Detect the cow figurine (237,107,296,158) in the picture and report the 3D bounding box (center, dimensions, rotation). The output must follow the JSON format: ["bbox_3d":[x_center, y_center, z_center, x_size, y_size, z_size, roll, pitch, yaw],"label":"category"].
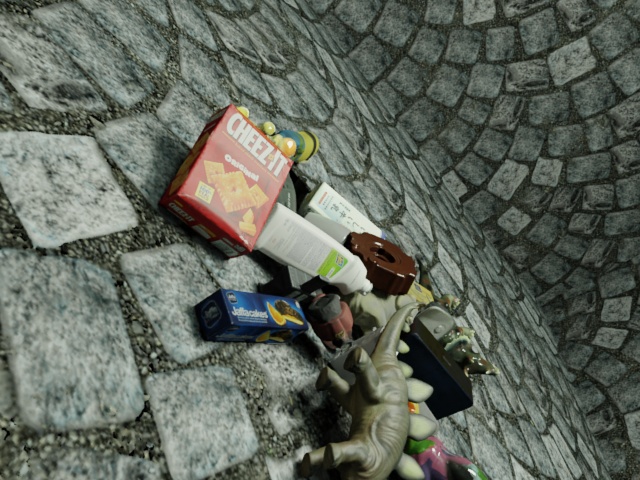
[{"bbox_3d":[-0.138,-0.223,1.181,0.167,0.068,0.098,26,-9,-26],"label":"cow figurine"}]

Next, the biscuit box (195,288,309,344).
[{"bbox_3d":[-0.102,0.124,0.851,0.202,0.059,0.063,17,45,-55],"label":"biscuit box"}]

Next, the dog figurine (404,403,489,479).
[{"bbox_3d":[0.201,0.383,0.970,0.108,0.192,0.219,-9,82,-58],"label":"dog figurine"}]

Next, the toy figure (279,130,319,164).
[{"bbox_3d":[-0.064,-0.237,1.358,0.082,0.089,0.180,66,22,7],"label":"toy figure"}]

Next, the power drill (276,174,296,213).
[{"bbox_3d":[-0.129,-0.117,1.107,0.207,0.086,0.232,43,27,-44],"label":"power drill"}]

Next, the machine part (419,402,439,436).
[{"bbox_3d":[0.164,0.324,1.087,0.243,0.079,0.079,56,23,1],"label":"machine part"}]

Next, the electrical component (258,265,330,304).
[{"bbox_3d":[-0.043,0.079,0.951,0.074,0.119,0.048,26,38,-46],"label":"electrical component"}]

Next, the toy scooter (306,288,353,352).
[{"bbox_3d":[0.023,0.158,1.003,0.135,0.075,0.184,65,-6,-12],"label":"toy scooter"}]

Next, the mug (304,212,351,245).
[{"bbox_3d":[-0.002,-0.004,1.191,0.107,0.109,0.080,34,-22,10],"label":"mug"}]

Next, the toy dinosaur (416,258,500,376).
[{"bbox_3d":[0.329,0.224,1.501,0.192,0.131,0.405,12,43,-59],"label":"toy dinosaur"}]

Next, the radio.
[{"bbox_3d":[0.220,0.288,1.174,0.229,0.131,0.073,50,23,-14],"label":"radio"}]

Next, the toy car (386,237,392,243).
[{"bbox_3d":[0.145,0.042,1.382,0.162,0.103,0.109,49,13,28],"label":"toy car"}]

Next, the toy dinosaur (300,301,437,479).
[{"bbox_3d":[0.093,0.265,0.872,0.198,0.105,0.471,36,52,-22],"label":"toy dinosaur"}]

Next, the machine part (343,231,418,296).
[{"bbox_3d":[0.126,0.046,1.150,0.179,0.056,0.179,23,22,-10],"label":"machine part"}]

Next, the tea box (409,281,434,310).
[{"bbox_3d":[0.216,0.155,1.383,0.169,0.098,0.068,33,33,-46],"label":"tea box"}]

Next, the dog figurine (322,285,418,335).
[{"bbox_3d":[0.102,0.114,1.134,0.172,0.121,0.190,-38,95,-41],"label":"dog figurine"}]

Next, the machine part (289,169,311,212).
[{"bbox_3d":[-0.068,-0.137,1.252,0.039,0.084,0.139,-3,50,-36],"label":"machine part"}]

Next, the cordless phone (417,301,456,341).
[{"bbox_3d":[0.233,0.213,1.273,0.089,0.146,0.184,55,19,17],"label":"cordless phone"}]
